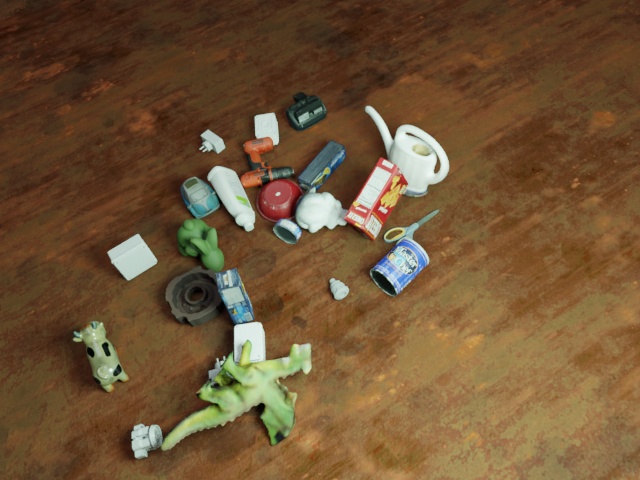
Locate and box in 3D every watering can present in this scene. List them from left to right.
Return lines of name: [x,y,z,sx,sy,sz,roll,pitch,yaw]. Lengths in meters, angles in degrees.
watering can: [0.261,-0.275,1.644,0.105,0.219,0.352,-27,53,-33]

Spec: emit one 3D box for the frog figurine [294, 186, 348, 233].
frog figurine: [0.005,-0.081,1.607,0.160,0.122,0.136,32,98,16]

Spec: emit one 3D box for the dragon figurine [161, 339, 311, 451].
dragon figurine: [-0.172,0.408,1.277,0.243,0.121,0.413,37,79,4]
